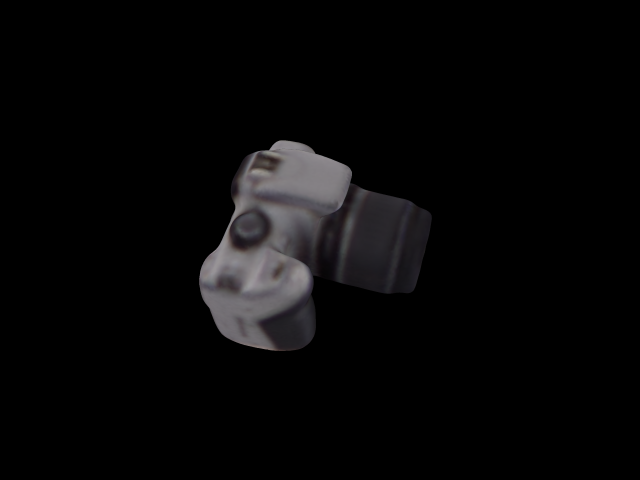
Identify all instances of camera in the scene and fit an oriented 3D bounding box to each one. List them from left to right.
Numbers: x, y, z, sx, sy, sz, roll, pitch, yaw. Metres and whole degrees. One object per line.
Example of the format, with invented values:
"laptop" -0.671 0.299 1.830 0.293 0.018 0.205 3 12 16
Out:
"camera" 0.004 0.001 0.400 0.136 0.101 0.143 14 58 9
